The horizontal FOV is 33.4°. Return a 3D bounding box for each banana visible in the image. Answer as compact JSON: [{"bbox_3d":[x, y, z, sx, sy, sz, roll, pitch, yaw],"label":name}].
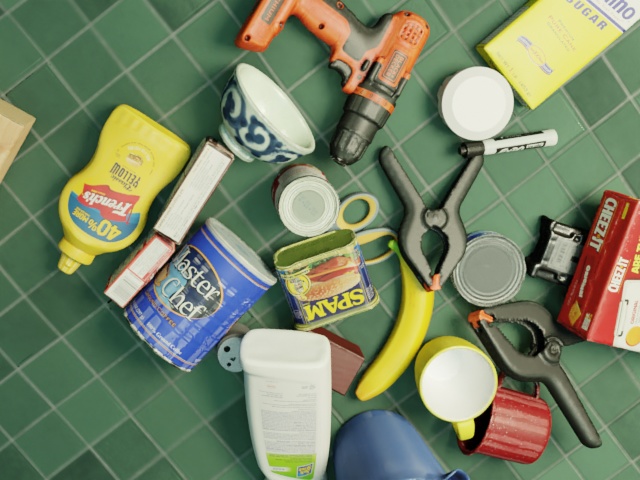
[{"bbox_3d":[0.092,0.097,1.240,0.069,0.037,0.198,11,100,-2],"label":"banana"}]

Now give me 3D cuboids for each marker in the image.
[{"bbox_3d":[0.212,-0.109,1.206,0.121,0.020,0.020,-9,102,-18],"label":"marker"}]

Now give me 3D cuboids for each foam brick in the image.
[{"bbox_3d":[0.004,0.135,1.229,0.078,0.053,0.051,29,97,-10],"label":"foam brick"}]

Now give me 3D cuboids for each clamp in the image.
[{"bbox_3d":[0.136,-0.029,1.204,0.120,0.039,0.171,-8,86,-2],"label":"clamp"},{"bbox_3d":[0.262,0.139,1.226,0.209,0.036,0.164,20,71,-18],"label":"clamp"}]

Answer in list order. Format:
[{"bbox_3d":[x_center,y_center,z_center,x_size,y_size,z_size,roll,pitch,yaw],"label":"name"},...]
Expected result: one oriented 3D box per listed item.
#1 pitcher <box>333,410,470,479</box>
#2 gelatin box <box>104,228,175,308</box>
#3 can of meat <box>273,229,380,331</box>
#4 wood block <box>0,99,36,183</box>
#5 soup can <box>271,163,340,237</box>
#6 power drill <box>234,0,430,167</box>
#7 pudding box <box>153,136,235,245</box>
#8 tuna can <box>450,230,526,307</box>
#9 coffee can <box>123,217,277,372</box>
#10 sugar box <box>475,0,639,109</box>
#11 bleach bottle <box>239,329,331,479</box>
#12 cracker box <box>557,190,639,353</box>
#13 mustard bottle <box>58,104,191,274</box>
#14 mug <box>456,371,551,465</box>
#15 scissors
[{"bbox_3d":[0.072,0.284,1.168,0.149,0.243,0.145,-6,102,-5],"label":"pitcher"},{"bbox_3d":[-0.197,0.027,1.177,0.030,0.073,0.089,42,93,-13],"label":"gelatin box"},{"bbox_3d":[0.006,0.043,1.195,0.102,0.057,0.084,-19,115,1],"label":"can of meat"},{"bbox_3d":[-0.395,-0.058,1.130,0.090,0.091,0.206,29,97,-11],"label":"wood block"},{"bbox_3d":[-0.017,-0.045,1.167,0.068,0.102,0.068,-1,102,-6],"label":"soup can"},{"bbox_3d":[0.006,-0.196,1.151,0.187,0.057,0.184,29,85,-15],"label":"power drill"},{"bbox_3d":[-0.136,-0.055,1.158,0.039,0.090,0.113,30,96,-10],"label":"pudding box"},{"bbox_3d":[0.193,0.032,1.238,0.086,0.034,0.086,-1,101,-6],"label":"tuna can"},{"bbox_3d":[-0.132,0.060,1.174,0.102,0.103,0.140,43,94,-12],"label":"coffee can"},{"bbox_3d":[0.271,-0.237,1.188,0.176,0.048,0.093,-41,102,4],"label":"sugar box"},{"bbox_3d":[-0.040,0.220,1.209,0.102,0.068,0.251,4,123,3],"label":"bleach bottle"},{"bbox_3d":[0.394,0.048,1.218,0.213,0.072,0.164,14,99,-25],"label":"cracker box"},{"bbox_3d":[-0.229,-0.046,1.167,0.096,0.058,0.192,33,96,-12],"label":"mustard bottle"},{"bbox_3d":[0.220,0.204,1.249,0.081,0.093,0.117,16,94,-14],"label":"mug"},{"bbox_3d":[-0.008,0.001,1.219,0.201,0.016,0.096,-9,105,-5],"label":"scissors"}]
